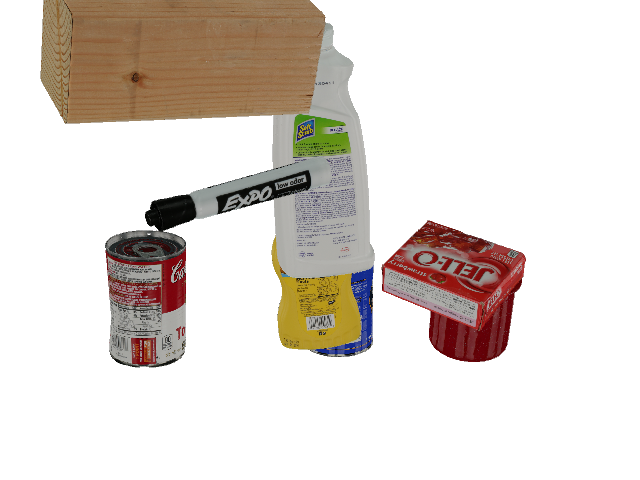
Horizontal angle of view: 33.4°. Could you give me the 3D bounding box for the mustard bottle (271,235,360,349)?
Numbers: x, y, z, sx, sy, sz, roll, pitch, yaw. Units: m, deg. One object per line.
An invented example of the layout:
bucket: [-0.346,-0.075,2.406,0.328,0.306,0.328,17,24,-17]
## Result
mustard bottle: [-0.007,0.028,1.219,0.096,0.192,0.058,-6,23,-3]

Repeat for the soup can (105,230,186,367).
soup can: [-0.150,0.050,0.917,0.068,0.102,0.068,2,20,-1]

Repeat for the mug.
mug: [0.151,0.064,1.095,0.093,0.081,0.117,-3,28,-10]

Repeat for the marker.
marker: [-0.049,-0.029,0.651,0.121,0.020,0.020,-17,7,-25]

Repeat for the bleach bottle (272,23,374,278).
bleach bottle: [0.004,-0.088,1.040,0.102,0.251,0.068,-7,29,-13]

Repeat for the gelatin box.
gelatin box: [0.103,0.025,0.829,0.089,0.030,0.073,21,42,28]

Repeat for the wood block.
wood block: [-0.111,-0.156,0.862,0.205,0.091,0.090,-6,34,-26]

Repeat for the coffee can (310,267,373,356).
coffee can: [0.025,0.081,1.524,0.103,0.140,0.103,-1,21,0]
